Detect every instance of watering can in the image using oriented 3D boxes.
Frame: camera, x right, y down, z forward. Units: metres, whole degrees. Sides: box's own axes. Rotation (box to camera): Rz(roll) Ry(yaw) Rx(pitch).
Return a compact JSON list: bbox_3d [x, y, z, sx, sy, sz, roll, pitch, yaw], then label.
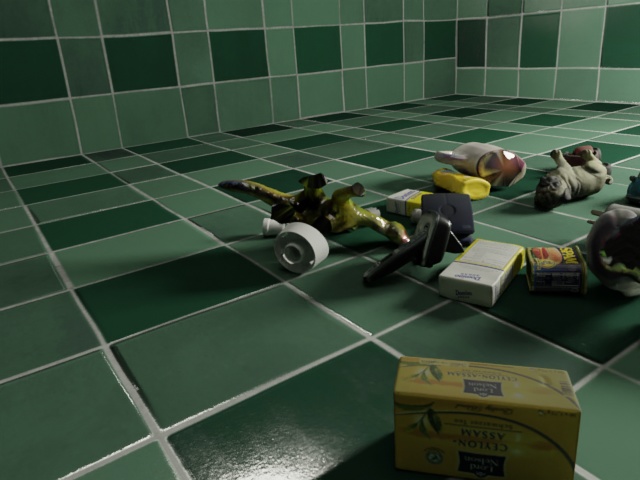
[{"bbox_3d":[0.503,-0.221,1.483,0.348,0.102,0.227,1,18,-21],"label":"watering can"}]

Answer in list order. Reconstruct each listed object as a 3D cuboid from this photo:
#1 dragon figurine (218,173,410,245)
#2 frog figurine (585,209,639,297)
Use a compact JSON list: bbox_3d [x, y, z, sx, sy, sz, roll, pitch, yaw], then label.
[{"bbox_3d":[0.003,-0.056,1.114,0.412,0.123,0.240,16,-7,23],"label":"dragon figurine"},{"bbox_3d":[0.498,0.021,0.841,0.122,0.139,0.159,-22,-15,21],"label":"frog figurine"}]
